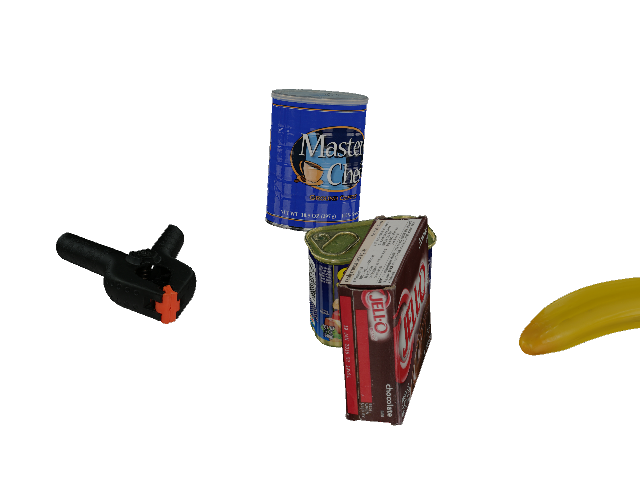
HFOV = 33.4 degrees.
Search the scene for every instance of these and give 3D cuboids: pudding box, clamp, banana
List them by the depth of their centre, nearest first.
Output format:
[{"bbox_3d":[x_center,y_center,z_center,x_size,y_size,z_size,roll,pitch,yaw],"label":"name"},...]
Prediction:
[{"bbox_3d":[0.041,0.045,0.652,0.039,0.090,0.113,2,23,13],"label":"pudding box"},{"bbox_3d":[0.237,0.054,0.771,0.197,0.037,0.069,1,35,-3],"label":"banana"},{"bbox_3d":[-0.151,0.024,0.953,0.120,0.039,0.172,-16,31,-30],"label":"clamp"}]

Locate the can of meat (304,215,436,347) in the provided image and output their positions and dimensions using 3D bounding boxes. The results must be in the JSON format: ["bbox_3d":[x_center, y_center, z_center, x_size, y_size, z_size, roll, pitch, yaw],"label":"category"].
[{"bbox_3d":[0.040,0.033,0.862,0.102,0.084,0.057,-8,29,-13],"label":"can of meat"}]

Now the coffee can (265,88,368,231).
[{"bbox_3d":[-0.005,-0.087,1.143,0.103,0.140,0.103,4,12,-1],"label":"coffee can"}]
